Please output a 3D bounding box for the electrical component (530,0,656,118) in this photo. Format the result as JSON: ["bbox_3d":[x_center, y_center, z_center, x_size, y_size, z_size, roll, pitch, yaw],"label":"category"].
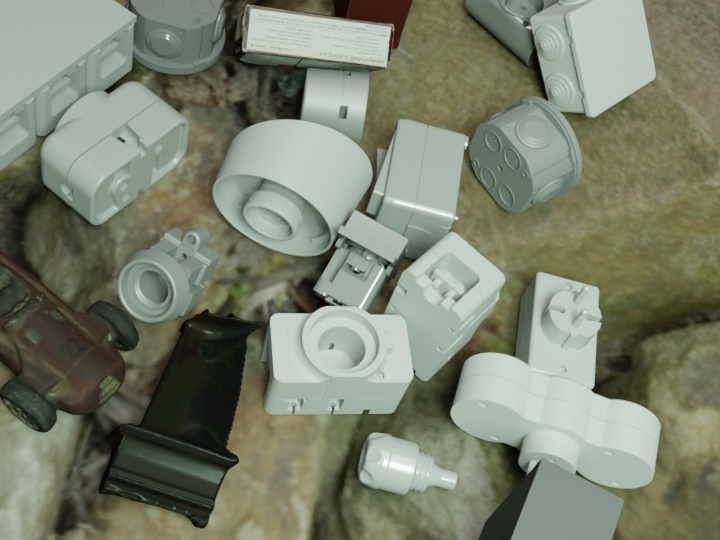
[{"bbox_3d":[0.192,-0.183,0.887,0.100,0.099,0.048,-33,27,-30],"label":"electrical component"}]

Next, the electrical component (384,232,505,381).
[{"bbox_3d":[0.055,0.023,0.719,0.050,0.089,0.056,42,58,14],"label":"electrical component"}]

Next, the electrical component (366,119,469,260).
[{"bbox_3d":[0.039,-0.064,0.788,0.061,0.061,0.096,14,55,-5],"label":"electrical component"}]

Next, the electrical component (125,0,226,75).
[{"bbox_3d":[-0.143,-0.195,0.834,0.080,0.051,0.080,7,56,-10],"label":"electrical component"}]

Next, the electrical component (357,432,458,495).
[{"bbox_3d":[0.031,0.126,0.680,0.061,0.035,0.035,17,55,-6],"label":"electrical component"}]

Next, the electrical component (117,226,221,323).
[{"bbox_3d":[-0.126,0.006,0.697,0.048,0.066,0.055,32,22,7],"label":"electrical component"}]

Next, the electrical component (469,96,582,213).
[{"bbox_3d":[0.125,-0.087,0.815,0.051,0.080,0.080,-28,68,-22],"label":"electrical component"}]

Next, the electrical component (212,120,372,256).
[{"bbox_3d":[-0.049,-0.056,0.740,0.099,0.099,0.064,24,62,2],"label":"electrical component"}]

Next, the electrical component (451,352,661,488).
[{"bbox_3d":[0.125,0.113,0.701,0.138,0.052,0.073,21,55,-1],"label":"electrical component"}]

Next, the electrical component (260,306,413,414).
[{"bbox_3d":[-0.015,0.059,0.698,0.089,0.055,0.050,1,57,-13],"label":"electrical component"}]

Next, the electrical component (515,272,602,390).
[{"bbox_3d":[0.141,0.039,0.739,0.047,0.075,0.083,15,55,-4],"label":"electrical component"}]

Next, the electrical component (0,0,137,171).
[{"bbox_3d":[-0.245,-0.146,0.769,0.089,0.061,0.150,36,56,10],"label":"electrical component"}]

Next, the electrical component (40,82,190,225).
[{"bbox_3d":[-0.174,-0.085,0.753,0.059,0.053,0.095,38,57,11],"label":"electrical component"}]

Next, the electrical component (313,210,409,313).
[{"bbox_3d":[0.000,0.000,0.731,0.042,0.081,0.063,28,84,6],"label":"electrical component"}]

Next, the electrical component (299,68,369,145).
[{"bbox_3d":[-0.021,-0.126,0.819,0.047,0.055,0.055,7,56,-6],"label":"electrical component"}]

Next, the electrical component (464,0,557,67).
[{"bbox_3d":[0.144,-0.224,0.930,0.079,0.044,0.077,-35,72,-30],"label":"electrical component"}]
